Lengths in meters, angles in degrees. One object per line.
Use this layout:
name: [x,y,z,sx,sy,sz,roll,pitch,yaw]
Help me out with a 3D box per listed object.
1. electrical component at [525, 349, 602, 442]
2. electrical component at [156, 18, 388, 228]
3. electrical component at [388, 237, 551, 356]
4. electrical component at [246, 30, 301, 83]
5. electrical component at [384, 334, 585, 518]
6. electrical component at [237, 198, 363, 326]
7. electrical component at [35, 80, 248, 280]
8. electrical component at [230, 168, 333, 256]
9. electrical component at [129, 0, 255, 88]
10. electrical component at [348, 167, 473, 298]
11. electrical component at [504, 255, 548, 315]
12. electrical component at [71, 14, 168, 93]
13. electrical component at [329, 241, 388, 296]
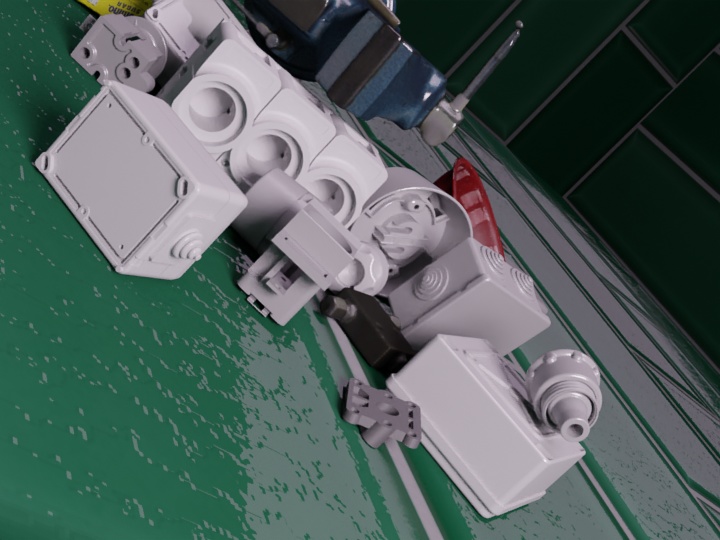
electrical component: [0.129,0.082,0.667,0.048,0.048,0.062,40,21,-16]
electrical component: [-0.065,-0.087,0.752,0.150,0.089,0.061,38,15,-24]
electrical component: [0.081,0.030,0.816,0.100,0.100,0.048,33,30,-41]
electrical component: [-0.091,-0.162,0.926,0.080,0.080,0.051,39,20,-21]
electrical component: [0.083,0.099,0.702,0.108,0.056,0.109,49,14,20]
electrical component: [-0.037,-0.004,0.642,0.042,0.064,0.081,45,14,-3]
electrical component: [-0.105,-0.039,0.551,0.096,0.061,0.061,49,14,19]
electrical component: [-0.053,-0.034,0.708,0.047,0.055,0.055,42,13,3]
electrical component: [-0.129,-0.169,0.815,0.096,0.062,0.061,52,-31,-6]
electrical component: [0.031,-0.029,0.847,0.099,0.099,0.064,32,12,-42]
electrical component: [0.141,0.034,1.054,0.061,0.061,0.096,39,14,-21]
electrical component: [-0.164,-0.152,0.753,0.066,0.048,0.055,44,21,-4]
electrical component: [0.000,0.000,0.783,0.043,0.043,0.062,46,12,7]
